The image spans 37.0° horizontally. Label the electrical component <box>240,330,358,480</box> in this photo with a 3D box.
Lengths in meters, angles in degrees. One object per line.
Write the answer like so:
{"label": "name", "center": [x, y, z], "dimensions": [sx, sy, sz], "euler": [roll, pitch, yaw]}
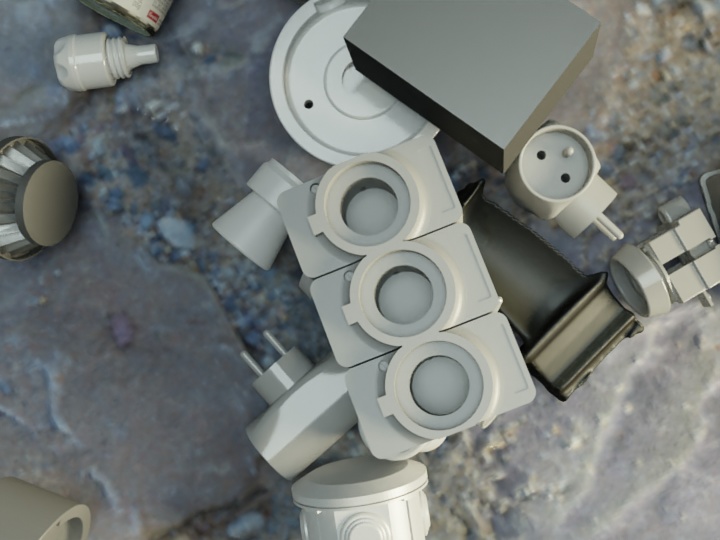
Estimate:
{"label": "electrical component", "center": [-0.039, 0.073, 0.653], "dimensions": [0.077, 0.044, 0.079], "euler": [-42, 88, 1]}

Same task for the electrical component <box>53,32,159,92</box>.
{"label": "electrical component", "center": [-0.156, -0.131, 0.667], "dimensions": [0.061, 0.035, 0.035], "euler": [-7, 89, 0]}

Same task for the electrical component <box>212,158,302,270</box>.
{"label": "electrical component", "center": [-0.056, -0.034, 0.656], "dimensions": [0.045, 0.045, 0.055], "euler": [40, 90, 2]}

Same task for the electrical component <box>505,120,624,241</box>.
{"label": "electrical component", "center": [0.124, -0.046, 0.633], "dimensions": [0.079, 0.077, 0.044], "euler": [44, 90, 2]}

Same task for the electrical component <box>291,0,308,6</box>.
{"label": "electrical component", "center": [-0.024, -0.201, 0.655], "dimensions": [0.080, 0.051, 0.080], "euler": [0, 89, 2]}

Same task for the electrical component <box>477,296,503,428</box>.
{"label": "electrical component", "center": [0.059, 0.041, 0.631], "dimensions": [0.077, 0.043, 0.079], "euler": [33, 125, 17]}

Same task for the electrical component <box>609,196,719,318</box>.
{"label": "electrical component", "center": [0.185, -0.002, 0.646], "dimensions": [0.055, 0.048, 0.066], "euler": [-29, 88, -6]}

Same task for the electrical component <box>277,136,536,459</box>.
{"label": "electrical component", "center": [0.025, 0.015, 0.578], "dimensions": [0.089, 0.061, 0.150], "euler": [-22, 82, 3]}

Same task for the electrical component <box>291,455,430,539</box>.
{"label": "electrical component", "center": [0.002, 0.142, 0.634], "dimensions": [0.080, 0.080, 0.051], "euler": [-8, 94, 2]}

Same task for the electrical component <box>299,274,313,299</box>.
{"label": "electrical component", "center": [0.000, 0.000, 0.646], "dimensions": [0.057, 0.058, 0.078], "euler": [27, 97, 1]}

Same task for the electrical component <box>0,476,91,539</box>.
{"label": "electrical component", "center": [-0.214, 0.173, 0.630], "dimensions": [0.060, 0.108, 0.108], "euler": [25, 90, 9]}

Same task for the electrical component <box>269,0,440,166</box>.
{"label": "electrical component", "center": [0.002, -0.110, 0.647], "dimensions": [0.108, 0.060, 0.108], "euler": [0, 88, 1]}

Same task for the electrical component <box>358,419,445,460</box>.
{"label": "electrical component", "center": [0.030, 0.091, 0.639], "dimensions": [0.044, 0.065, 0.044], "euler": [-3, 80, 18]}

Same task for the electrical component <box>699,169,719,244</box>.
{"label": "electrical component", "center": [0.263, -0.029, 0.641], "dimensions": [0.100, 0.048, 0.099], "euler": [-16, 88, 2]}
